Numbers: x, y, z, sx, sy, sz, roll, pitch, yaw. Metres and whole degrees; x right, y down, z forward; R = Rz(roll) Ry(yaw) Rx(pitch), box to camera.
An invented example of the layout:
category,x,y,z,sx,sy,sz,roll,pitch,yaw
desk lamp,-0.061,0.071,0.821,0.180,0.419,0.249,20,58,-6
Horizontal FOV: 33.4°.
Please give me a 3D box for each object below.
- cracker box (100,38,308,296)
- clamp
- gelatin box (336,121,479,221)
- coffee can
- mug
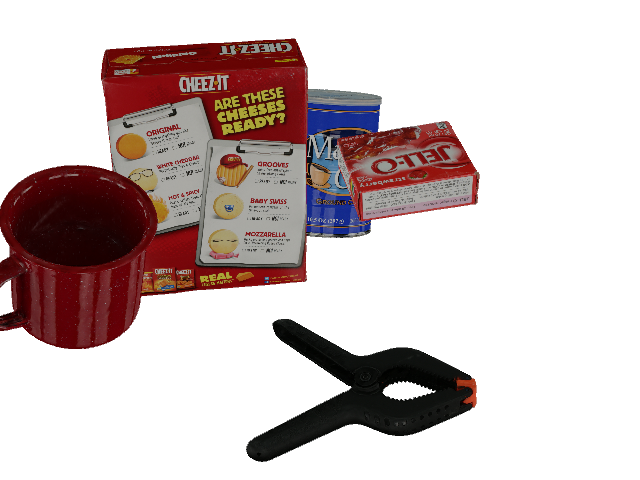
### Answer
category,x,y,z,sx,sy,sz,roll,pitch,yaw
cracker box,-0.095,-0.060,0.918,0.164,0.214,0.072,-5,34,-8
clamp,0.036,0.145,0.985,0.210,0.036,0.164,5,44,14
gelatin box,0.062,-0.052,0.773,0.089,0.030,0.073,-10,38,-6
coffee can,0.007,-0.082,1.102,0.103,0.140,0.103,4,12,-1
mug,-0.159,0.019,0.659,0.093,0.082,0.117,38,49,23
